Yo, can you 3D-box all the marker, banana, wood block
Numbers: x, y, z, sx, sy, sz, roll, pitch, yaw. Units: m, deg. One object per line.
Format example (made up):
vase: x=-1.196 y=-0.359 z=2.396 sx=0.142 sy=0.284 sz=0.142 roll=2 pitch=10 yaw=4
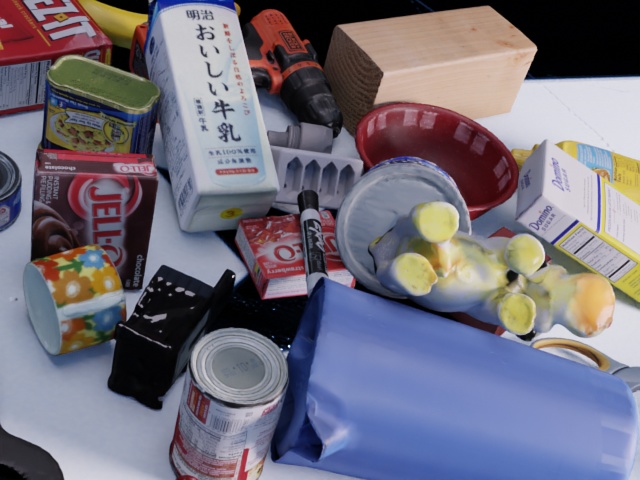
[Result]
marker: x=-0.006 y=0.001 z=0.887 sx=0.020 sy=0.020 sz=0.121 roll=6 pitch=43 yaw=-13
banana: x=-0.172 y=-0.228 z=1.109 sx=0.197 sy=0.037 sz=0.069 roll=3 pitch=80 yaw=-27
wood block: x=0.112 y=-0.178 z=1.123 sx=0.205 sy=0.091 sz=0.090 roll=-15 pitch=50 yaw=-31

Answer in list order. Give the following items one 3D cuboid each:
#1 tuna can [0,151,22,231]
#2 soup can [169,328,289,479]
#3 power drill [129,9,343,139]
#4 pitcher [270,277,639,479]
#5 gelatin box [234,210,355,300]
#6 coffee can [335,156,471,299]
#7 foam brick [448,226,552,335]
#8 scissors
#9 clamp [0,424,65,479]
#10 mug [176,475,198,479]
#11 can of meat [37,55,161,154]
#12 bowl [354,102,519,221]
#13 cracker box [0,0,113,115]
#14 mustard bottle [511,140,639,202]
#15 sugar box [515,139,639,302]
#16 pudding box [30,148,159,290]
tuna can: x=-0.289 y=-0.042 z=0.877 sx=0.086 sy=0.034 sz=0.086 roll=9 pitch=40 yaw=-8
soup can: x=-0.062 y=0.117 z=0.721 sx=0.068 sy=0.102 sz=0.068 roll=9 pitch=42 yaw=-8
power drill: x=-0.084 y=-0.160 z=1.064 sx=0.187 sy=0.057 sz=0.184 roll=-7 pitch=48 yaw=-27
pitcher: x=0.093 y=0.114 z=0.765 sx=0.242 sy=0.145 sz=0.149 roll=16 pitch=72 yaw=-7
gelatin box: x=-0.019 y=0.011 z=0.910 sx=0.089 sy=0.030 sz=0.073 roll=-6 pitch=46 yaw=-24
coffee can: x=0.069 y=-0.014 z=0.869 sx=0.103 sy=0.103 sz=0.140 roll=20 pitch=8 yaw=3
foam brick: x=0.149 y=0.038 z=0.901 sx=0.051 sy=0.078 sz=0.052 roll=39 pitch=45 yaw=22
scissors: x=0.268 y=0.128 z=0.884 sx=0.201 sy=0.016 sz=0.096 roll=14 pitch=43 yaw=0
clamp: x=-0.238 y=0.147 z=0.678 sx=0.164 sy=0.036 sz=0.210 roll=-23 pitch=54 yaw=-37
mug: x=-0.080 y=0.198 z=0.639 sx=0.093 sy=0.082 sz=0.117 roll=2 pitch=43 yaw=-17
can of meat: x=-0.194 y=-0.106 z=0.942 sx=0.102 sy=0.084 sz=0.057 roll=19 pitch=40 yaw=3
bowl: x=0.105 y=-0.063 z=1.016 sx=0.162 sy=0.055 sz=0.162 roll=9 pitch=41 yaw=-8
cracker box: x=-0.327 y=-0.190 z=1.001 sx=0.213 sy=0.072 sz=0.164 roll=-16 pitch=51 yaw=-33
mustard bottle: x=0.281 y=-0.055 z=1.066 sx=0.191 sy=0.058 sz=0.096 roll=17 pitch=40 yaw=0
sugar box: x=0.262 y=-0.010 z=0.982 sx=0.176 sy=0.048 sz=0.093 roll=31 pitch=39 yaw=-9
pudding box: x=-0.176 y=-0.015 z=0.822 sx=0.090 sy=0.114 sz=0.039 roll=2 pitch=39 yaw=-17
